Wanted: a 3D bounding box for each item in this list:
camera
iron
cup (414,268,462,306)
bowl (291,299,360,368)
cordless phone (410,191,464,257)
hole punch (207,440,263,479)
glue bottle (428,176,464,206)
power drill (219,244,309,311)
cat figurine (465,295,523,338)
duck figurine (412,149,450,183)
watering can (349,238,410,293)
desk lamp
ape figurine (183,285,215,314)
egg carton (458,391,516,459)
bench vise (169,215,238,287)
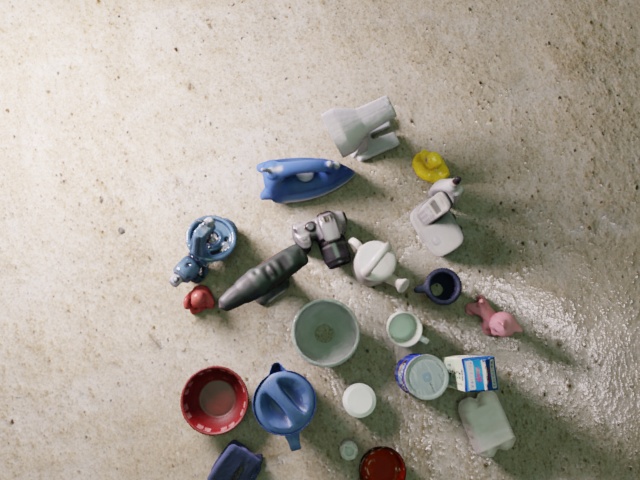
[{"bbox_3d":[0.013,0.005,1.438,0.143,0.101,0.137,-19,81,-6],"label":"camera"},{"bbox_3d":[-0.031,-0.172,1.447,0.258,0.141,0.118,-9,80,-4],"label":"iron"},{"bbox_3d":[0.286,0.123,1.434,0.118,0.095,0.092,-8,80,-4],"label":"cup"},{"bbox_3d":[0.012,0.229,1.412,0.167,0.074,0.167,1,80,-3],"label":"bowl"},{"bbox_3d":[0.303,-0.043,1.418,0.094,0.185,0.147,-34,83,-8],"label":"cordless phone"},{"bbox_3d":[-0.196,0.537,1.340,0.101,0.091,0.109,34,80,4],"label":"hole punch"},{"bbox_3d":[0.327,-0.130,1.441,0.078,0.173,0.037,33,80,4],"label":"glue bottle"},{"bbox_3d":[-0.131,0.100,1.360,0.230,0.208,0.075,-36,83,-8],"label":"power drill"},{"bbox_3d":[0.433,0.193,1.418,0.067,0.117,0.128,-41,84,-8],"label":"cat figurine"},{"bbox_3d":[0.296,-0.198,1.496,0.104,0.086,0.077,38,81,4],"label":"duck figurine"},{"bbox_3d":[0.142,0.056,1.388,0.173,0.194,0.101,21,80,1],"label":"watering can"},{"bbox_3d":[0.105,-0.280,1.436,0.203,0.213,0.118,-24,82,-6],"label":"desk lamp"},{"bbox_3d":[-0.296,0.146,1.403,0.078,0.092,0.076,16,80,0],"label":"ape figurine"},{"bbox_3d":[0.404,0.449,1.396,0.107,0.069,0.150,-23,82,-6],"label":"egg carton"},{"bbox_3d":[-0.275,0.026,1.360,0.121,0.219,0.207,21,80,1],"label":"bench vise"}]
